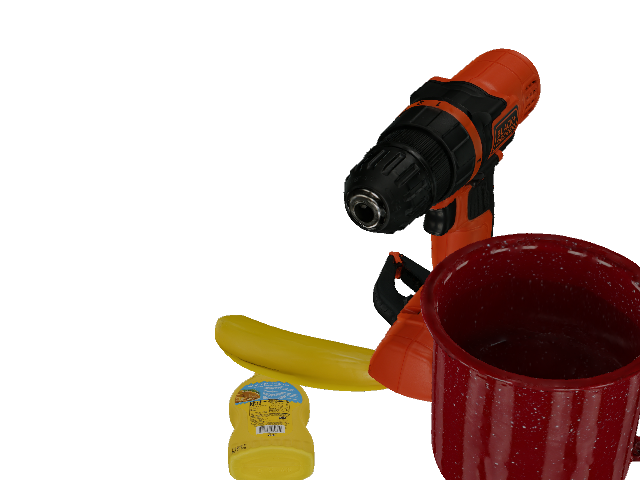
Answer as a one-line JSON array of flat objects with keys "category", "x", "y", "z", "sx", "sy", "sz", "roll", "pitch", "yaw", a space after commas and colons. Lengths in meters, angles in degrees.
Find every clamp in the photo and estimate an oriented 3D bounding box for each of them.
[{"category": "clamp", "x": 0.112, "y": 0.080, "z": 1.119, "sx": 0.120, "sy": 0.171, "sz": 0.039, "roll": 3, "pitch": -44, "yaw": -12}]

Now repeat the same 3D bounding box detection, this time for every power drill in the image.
[{"category": "power drill", "x": 0.068, "y": 0.000, "z": 0.617, "sx": 0.057, "sy": 0.188, "sz": 0.184, "roll": 22, "pitch": 39, "yaw": 26}]

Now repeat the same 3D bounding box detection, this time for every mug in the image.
[{"category": "mug", "x": 0.097, "y": 0.058, "z": 0.420, "sx": 0.117, "sy": 0.081, "sz": 0.093, "roll": 7, "pitch": 36, "yaw": 14}]

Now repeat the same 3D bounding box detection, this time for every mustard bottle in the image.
[{"category": "mustard bottle", "x": -0.060, "y": 0.207, "z": 1.256, "sx": 0.096, "sy": 0.058, "sz": 0.191, "roll": -3, "pitch": 27, "yaw": -3}]

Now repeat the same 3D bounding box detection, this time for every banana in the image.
[{"category": "banana", "x": -0.022, "y": 0.084, "z": 0.828, "sx": 0.069, "sy": 0.037, "sz": 0.198, "roll": -19, "pitch": 23, "yaw": -41}]
